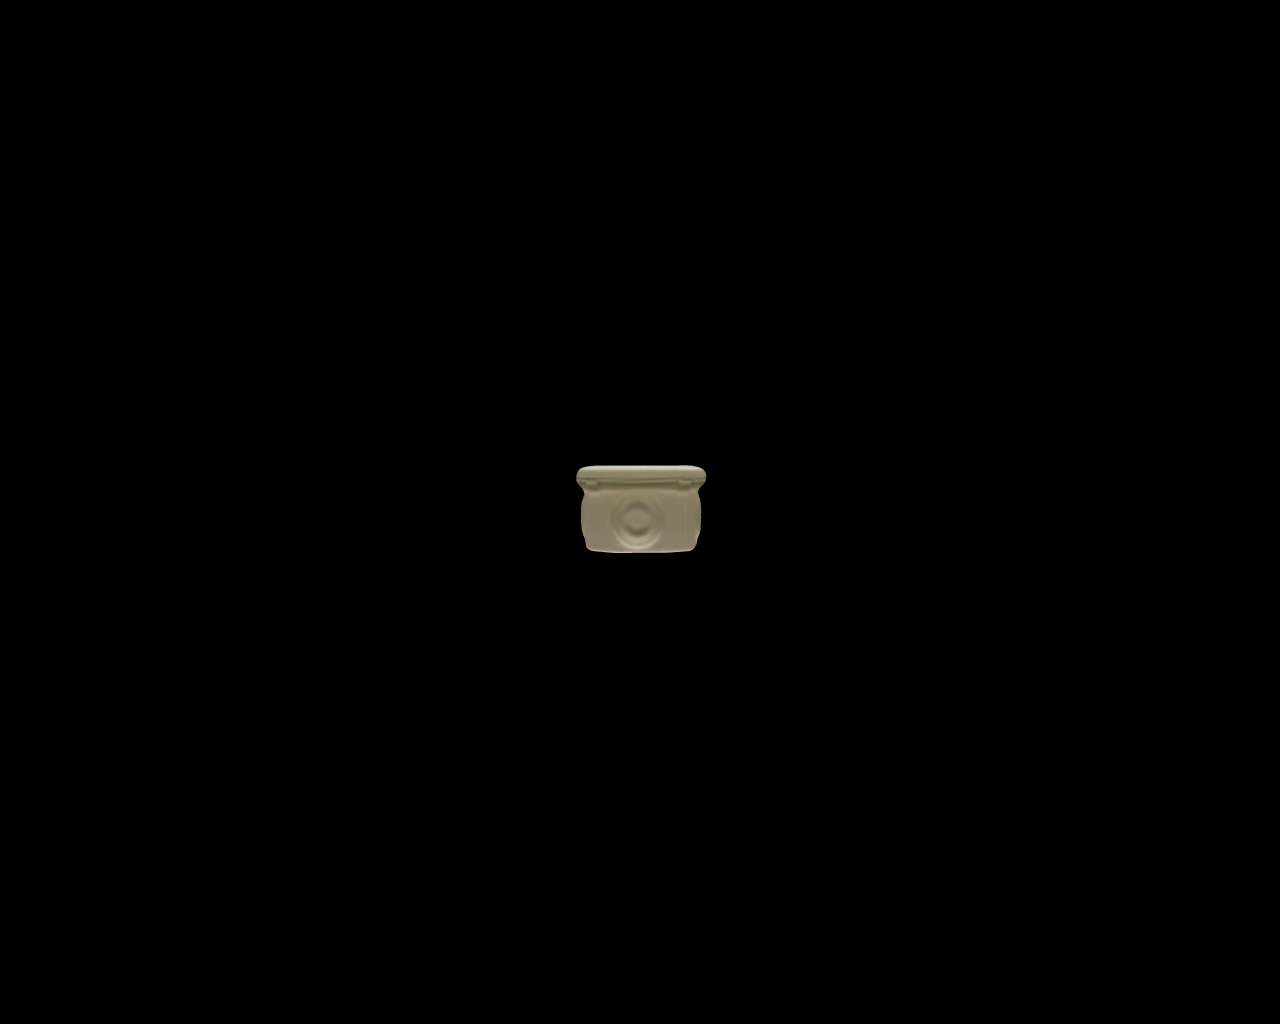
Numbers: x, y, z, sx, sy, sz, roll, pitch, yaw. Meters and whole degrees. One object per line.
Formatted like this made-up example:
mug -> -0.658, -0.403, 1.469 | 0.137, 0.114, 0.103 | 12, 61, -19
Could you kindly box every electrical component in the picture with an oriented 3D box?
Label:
electrical component -> 0.001, -0.003, 0.650 | 0.080, 0.051, 0.080 | 0, 2, 0
